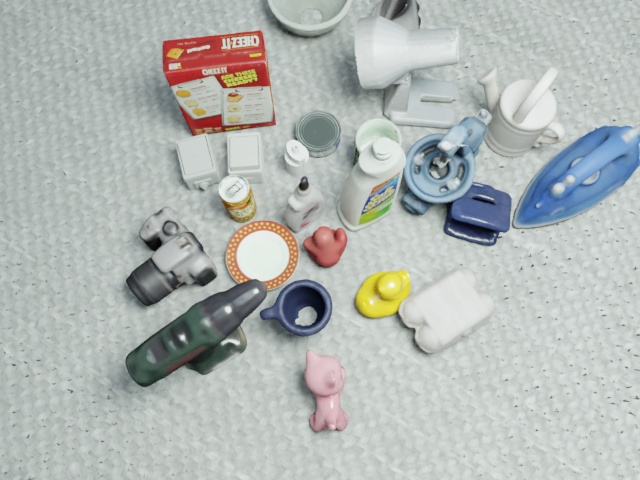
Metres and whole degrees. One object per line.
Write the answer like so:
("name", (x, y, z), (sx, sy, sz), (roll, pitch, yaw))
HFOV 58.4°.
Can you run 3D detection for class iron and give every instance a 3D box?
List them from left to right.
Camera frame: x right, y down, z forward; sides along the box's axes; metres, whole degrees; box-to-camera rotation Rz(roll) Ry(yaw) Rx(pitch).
("iron", (0.455, -0.115, 0.998), (0.258, 0.141, 0.118), (-36, 76, -10))

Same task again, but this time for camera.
("camera", (-0.267, 0.034, 0.970), (0.137, 0.101, 0.143), (-38, 77, -11))

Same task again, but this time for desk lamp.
("desk lamp", (0.157, -0.301, 1.015), (0.203, 0.213, 0.118), (4, 73, 1))

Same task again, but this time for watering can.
("watering can", (0.353, -0.234, 1.006), (0.172, 0.194, 0.101), (17, 74, 5))

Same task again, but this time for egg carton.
("egg carton", (0.214, 0.118, 0.964), (0.150, 0.069, 0.107), (-32, 76, -9))

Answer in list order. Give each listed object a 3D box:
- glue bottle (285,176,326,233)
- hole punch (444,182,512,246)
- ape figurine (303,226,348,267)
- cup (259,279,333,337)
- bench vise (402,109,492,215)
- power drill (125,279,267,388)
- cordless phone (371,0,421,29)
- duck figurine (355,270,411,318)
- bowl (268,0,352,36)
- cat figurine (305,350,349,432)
("glue bottle", (-0.026, -0.068, 0.964), (0.078, 0.173, 0.037), (-42, 77, -11))
("hole punch", (0.278, -0.056, 1.005), (0.108, 0.091, 0.101), (15, 74, 4))
("ape figurine", (0.009, 0.004, 0.985), (0.078, 0.092, 0.076), (3, 73, 1))
("cup", (-0.038, 0.122, 0.948), (0.118, 0.095, 0.091), (-10, 73, -3))
("bench vise", (0.217, -0.160, 0.969), (0.121, 0.220, 0.207), (21, 74, 6))
("power drill", (-0.174, 0.146, 0.881), (0.230, 0.208, 0.075), (-32, 76, -9))
("cordless phone", (0.148, -0.422, 1.066), (0.094, 0.185, 0.147), (-5, 73, -1))
("duck figurine", (0.109, 0.085, 0.964), (0.104, 0.086, 0.077), (-31, 75, -9))
("bowl", (-0.020, -0.466, 1.137), (0.167, 0.075, 0.167), (0, 73, 0))
("cat figurine", (0.011, 0.237, 0.901), (0.067, 0.118, 0.128), (-7, 73, -2))
